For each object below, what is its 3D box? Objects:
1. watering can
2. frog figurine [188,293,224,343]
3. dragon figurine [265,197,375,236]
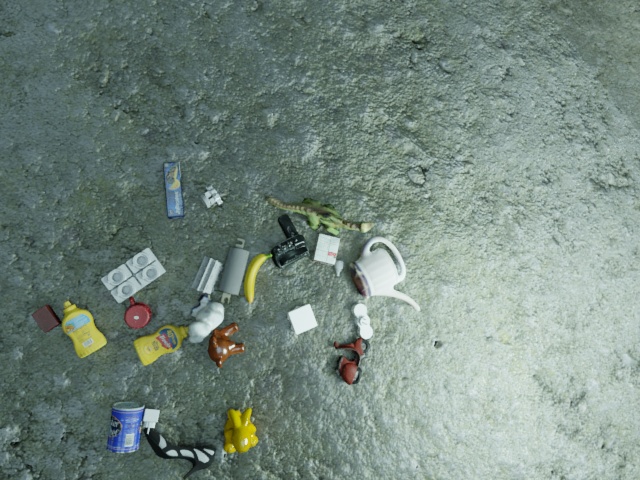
[{"bbox_3d":[0.248,0.160,2.026,0.226,0.103,0.347,-25,91,-16],"label":"watering can"},{"bbox_3d":[-0.396,0.290,1.800,0.136,0.163,0.121,-35,130,16],"label":"frog figurine"},{"bbox_3d":[0.006,-0.097,1.923,0.409,0.242,0.122,14,87,-16],"label":"dragon figurine"}]
